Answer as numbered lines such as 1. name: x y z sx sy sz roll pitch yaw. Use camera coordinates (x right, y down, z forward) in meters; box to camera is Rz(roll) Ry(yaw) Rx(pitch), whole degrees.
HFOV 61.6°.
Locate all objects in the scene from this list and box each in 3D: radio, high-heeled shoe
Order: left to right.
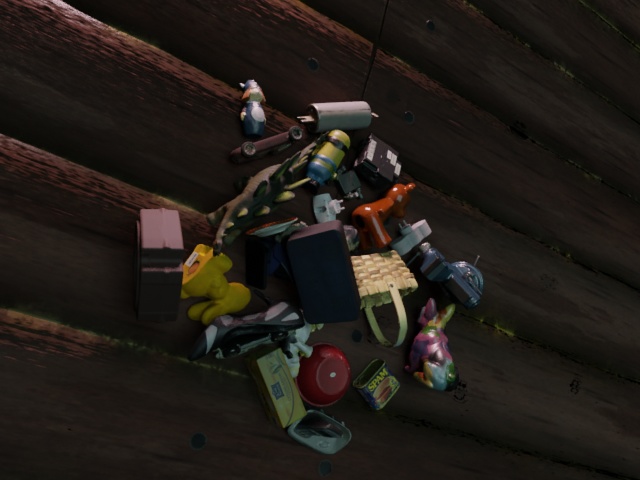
1. high-heeled shoe: -0.154 0.208 1.164 0.145 0.086 0.249 38 61 15
2. radio: 0.009 0.079 1.240 0.131 0.073 0.229 -11 107 11

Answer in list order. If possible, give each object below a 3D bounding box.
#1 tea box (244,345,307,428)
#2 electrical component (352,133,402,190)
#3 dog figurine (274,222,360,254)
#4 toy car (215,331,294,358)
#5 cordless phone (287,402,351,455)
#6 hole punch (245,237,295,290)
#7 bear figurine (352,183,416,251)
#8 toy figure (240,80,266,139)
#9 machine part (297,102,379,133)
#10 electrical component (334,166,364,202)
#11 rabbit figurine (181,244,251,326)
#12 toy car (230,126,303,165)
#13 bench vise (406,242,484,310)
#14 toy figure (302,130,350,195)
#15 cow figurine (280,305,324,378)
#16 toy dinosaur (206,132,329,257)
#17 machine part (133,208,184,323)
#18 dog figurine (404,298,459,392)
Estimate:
1. tea box: -0.105 0.336 1.247 0.068 0.098 0.169 -22 94 -28
2. electrical component: 0.162 -0.208 1.476 0.134 0.058 0.115 34 55 -21
3. dog figurine: -0.002 0.000 1.371 0.172 0.121 0.190 31 26 15
4. toy car: -0.157 0.213 1.242 0.202 0.056 0.073 -17 70 -12
5. cordless phone: 0.023 0.445 1.247 0.146 0.184 0.089 36 63 -18
6. hole punch: -0.117 0.052 1.270 0.092 0.142 0.115 -4 98 -26
7. bear figurine: 0.180 -0.068 1.449 0.196 0.120 0.131 -27 98 -33
8. toy figure: -0.166 -0.331 1.345 0.064 0.058 0.154 18 68 -64
9. machine part: 0.050 -0.330 1.442 0.243 0.079 0.079 -12 88 -28
10. electrical component: 0.075 -0.150 1.444 0.078 0.045 0.102 -21 92 -27
11. rabbit figurine: -0.231 0.115 1.212 0.173 0.122 0.162 40 68 -37
12. toy car: -0.127 -0.230 1.329 0.202 0.089 0.053 -24 93 -30
13. bench vise: 0.372 0.096 1.509 0.224 0.128 0.240 38 20 24
14. toy figure: 0.018 -0.205 1.399 0.082 0.089 0.180 42 63 -24
15. cow figurine: -0.065 0.245 1.298 0.098 0.068 0.167 31 66 -14
16. toy dinosaur: -0.115 -0.119 1.254 0.105 0.199 0.471 51 42 -20
17. machine part: -0.335 0.052 1.097 0.087 0.200 0.202 1 37 -23
18. dog figurine: 0.312 0.271 1.433 0.108 0.192 0.219 13 92 -19
